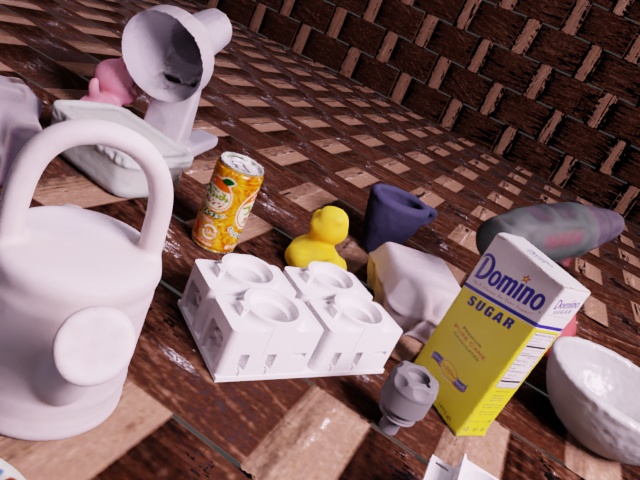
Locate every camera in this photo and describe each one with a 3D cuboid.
[{"bbox_3d":[-0.368,-0.128,0.579,0.142,0.101,0.137,39,26,31],"label":"camera"}]

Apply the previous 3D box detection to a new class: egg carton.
[{"bbox_3d":[0.114,0.063,0.694,0.107,0.069,0.150,18,23,-16],"label":"egg carton"}]

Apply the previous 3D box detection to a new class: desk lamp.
[{"bbox_3d":[-0.203,-0.233,0.836,0.118,0.213,0.203,25,22,2],"label":"desk lamp"}]

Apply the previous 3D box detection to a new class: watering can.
[{"bbox_3d":[-0.146,0.023,0.349,0.172,0.194,0.101,38,26,30],"label":"watering can"}]

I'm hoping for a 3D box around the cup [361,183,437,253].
[{"bbox_3d":[0.111,-0.021,0.843,0.118,0.095,0.091,11,26,-31],"label":"cup"}]

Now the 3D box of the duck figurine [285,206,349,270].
[{"bbox_3d":[0.006,0.002,0.695,0.078,0.086,0.104,15,24,-23],"label":"duck figurine"}]

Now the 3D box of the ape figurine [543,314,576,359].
[{"bbox_3d":[0.316,0.108,0.772,0.078,0.092,0.076,25,22,1],"label":"ape figurine"}]

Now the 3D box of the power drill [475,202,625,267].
[{"bbox_3d":[0.258,0.043,0.703,0.230,0.208,0.075,6,29,-39],"label":"power drill"}]

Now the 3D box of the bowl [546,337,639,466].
[{"bbox_3d":[0.310,0.184,0.619,0.167,0.074,0.167,21,22,-9],"label":"bowl"}]

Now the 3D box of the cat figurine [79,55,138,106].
[{"bbox_3d":[-0.302,-0.213,0.815,0.067,0.117,0.128,23,22,-4],"label":"cat figurine"}]
